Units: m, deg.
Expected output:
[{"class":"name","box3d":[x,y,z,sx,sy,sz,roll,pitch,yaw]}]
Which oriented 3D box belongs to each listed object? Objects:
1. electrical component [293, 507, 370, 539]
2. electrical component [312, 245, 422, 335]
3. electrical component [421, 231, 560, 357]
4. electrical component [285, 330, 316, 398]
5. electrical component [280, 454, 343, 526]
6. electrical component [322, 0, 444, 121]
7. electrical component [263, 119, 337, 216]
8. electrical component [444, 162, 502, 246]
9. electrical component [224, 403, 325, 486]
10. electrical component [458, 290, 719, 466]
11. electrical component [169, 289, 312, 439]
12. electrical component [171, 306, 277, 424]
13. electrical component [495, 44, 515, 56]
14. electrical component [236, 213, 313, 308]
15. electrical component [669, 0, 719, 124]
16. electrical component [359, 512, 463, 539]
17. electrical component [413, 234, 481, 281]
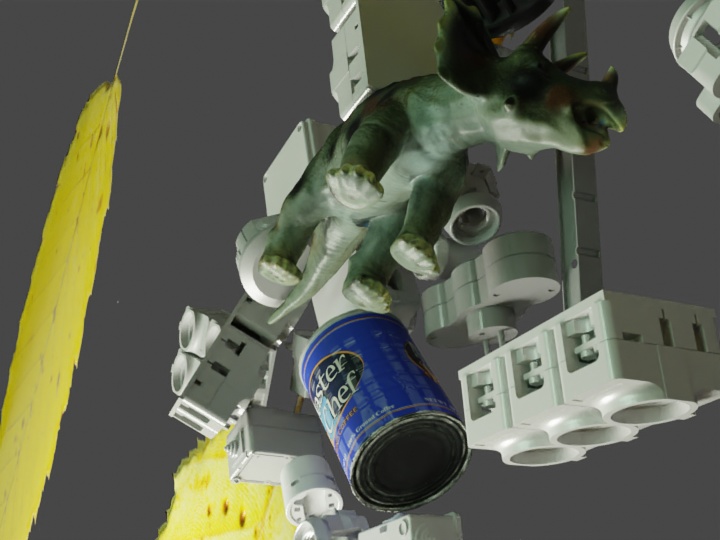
[{"class":"electrical component","box3d":[-0.025,0.253,0.972,0.058,0.057,0.078,-61,33,33]},{"class":"electrical component","box3d":[0.000,0.000,0.996,0.089,0.062,0.150,-57,36,38]},{"class":"electrical component","box3d":[0.098,0.033,0.809,0.138,0.052,0.073,-41,47,51]},{"class":"electrical component","box3d":[-0.042,0.095,1.070,0.081,0.042,0.063,14,98,63]},{"class":"electrical component","box3d":[-0.048,0.211,1.033,0.055,0.055,0.047,-65,27,28]},{"class":"electrical component","box3d":[0.030,-0.210,0.957,0.060,0.105,0.186,-44,45,50]},{"class":"electrical component","box3d":[-0.052,-0.082,1.126,0.108,0.056,0.108,-49,41,45]},{"class":"electrical component","box3d":[0.087,-0.053,0.866,0.055,0.048,0.066,-103,34,-49]},{"class":"electrical component","box3d":[-0.092,0.175,1.080,0.061,0.096,0.061,-54,35,41]},{"class":"electrical component","box3d":[0.142,0.074,0.673,0.150,0.089,0.061,-39,49,52]},{"class":"electrical component","box3d":[-0.117,0.077,1.104,0.186,0.060,0.105,-60,5,-22]},{"class":"electrical component","box3d":[-0.169,0.111,1.285,0.186,0.060,0.105,17,97,62]},{"class":"electrical component","box3d":[0.102,-0.156,0.866,0.055,0.047,0.055,-28,57,57]},{"class":"electrical component","box3d":[-0.074,-0.010,0.985,0.051,0.080,0.080,-127,51,-61]},{"class":"electrical component","box3d":[0.218,-0.132,0.628,0.078,0.058,0.057,-64,35,30]},{"class":"electrical component","box3d":[0.040,0.245,0.860,0.100,0.048,0.099,-38,50,52]},{"class":"electrical component","box3d":[0.071,-0.009,0.881,0.040,0.046,0.040,-28,57,57]}]
